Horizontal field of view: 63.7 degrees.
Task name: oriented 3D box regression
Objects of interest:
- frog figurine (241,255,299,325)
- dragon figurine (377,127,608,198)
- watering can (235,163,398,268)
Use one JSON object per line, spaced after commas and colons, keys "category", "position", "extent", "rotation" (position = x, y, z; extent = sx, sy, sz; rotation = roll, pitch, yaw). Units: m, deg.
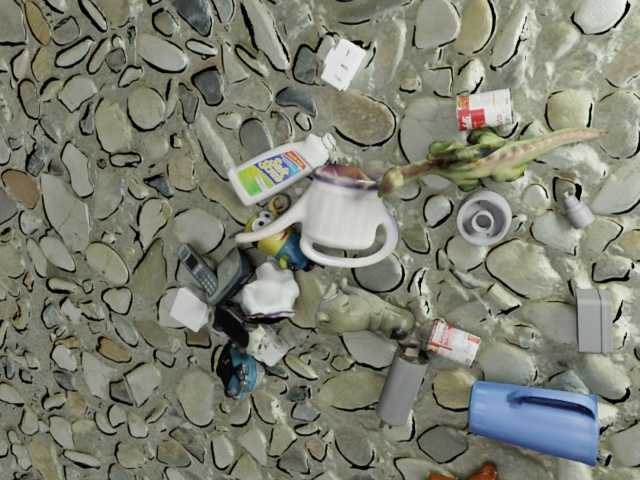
{"category": "frog figurine", "position": [-0.119, 0.115, 1.222], "extent": [0.137, 0.120, 0.162], "rotation": [-8, 65, 6]}
{"category": "dragon figurine", "position": [0.297, -0.146, 0.923], "extent": [0.408, 0.245, 0.122], "rotation": [-14, 94, 25]}
{"category": "watering can", "position": [0.003, -0.055, 1.095], "extent": [0.347, 0.105, 0.222], "rotation": [9, 105, -6]}
